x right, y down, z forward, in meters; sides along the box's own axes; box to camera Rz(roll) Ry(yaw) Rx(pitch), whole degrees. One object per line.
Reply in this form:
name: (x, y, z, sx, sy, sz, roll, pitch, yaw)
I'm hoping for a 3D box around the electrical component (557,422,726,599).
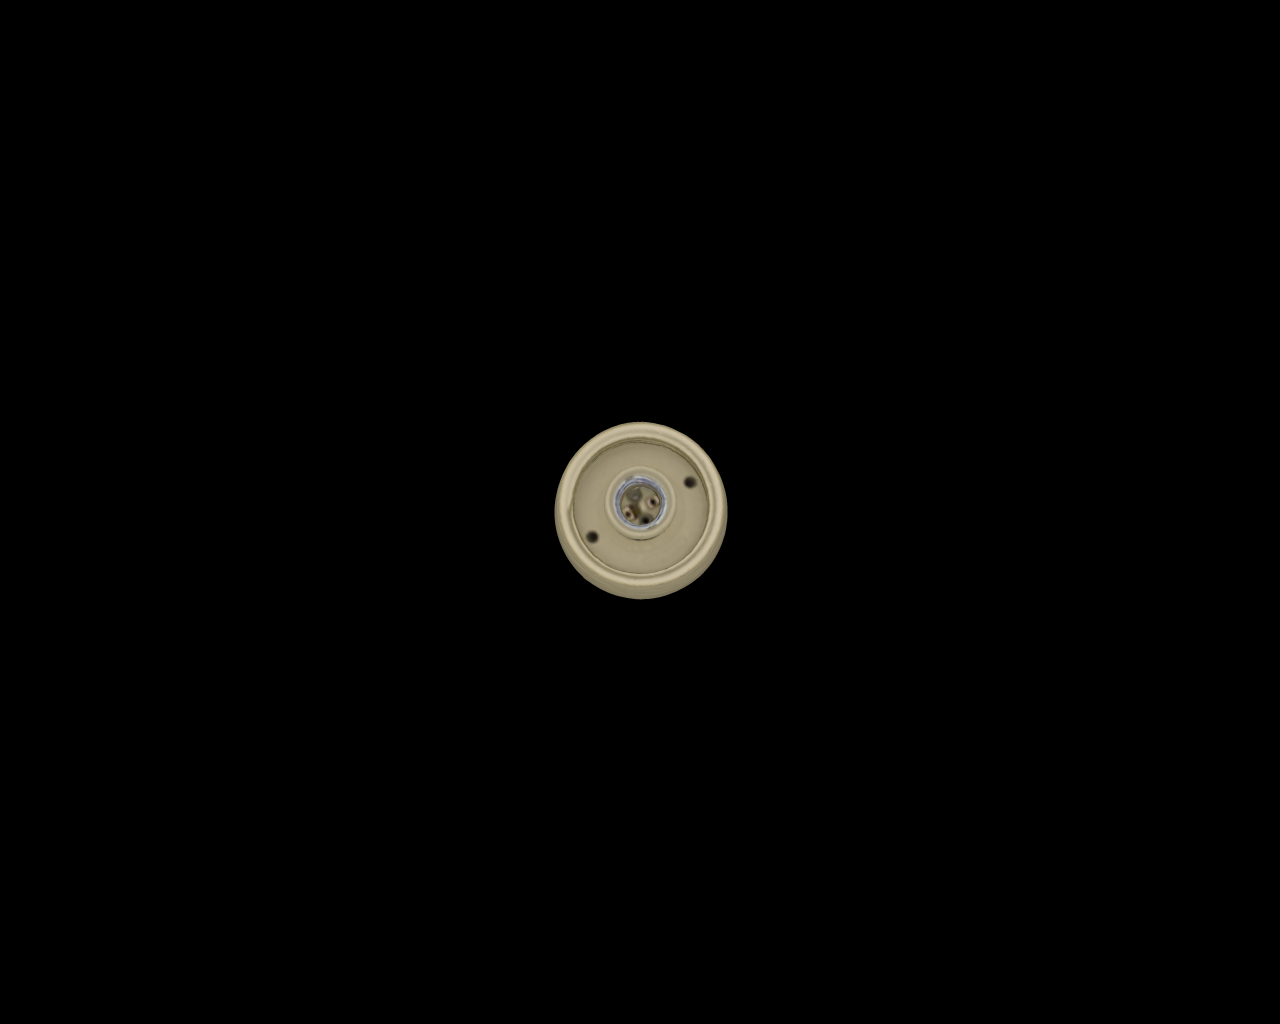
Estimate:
electrical component: (0.001, -0.003, 0.650, 0.108, 0.108, 0.060, 0, -7, 0)
